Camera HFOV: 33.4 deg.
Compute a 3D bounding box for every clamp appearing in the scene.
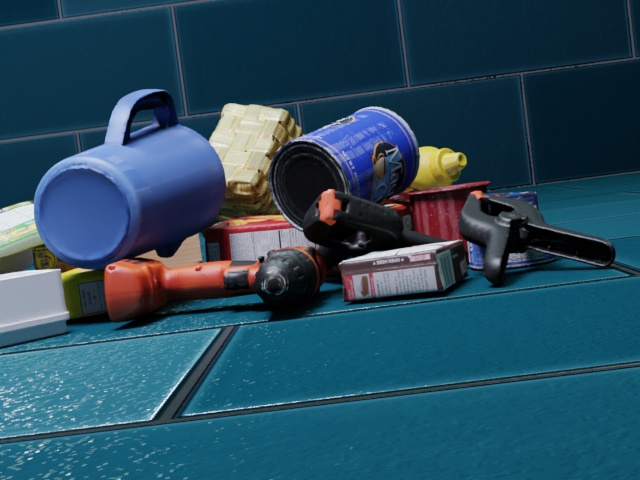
[{"bbox_3d":[0.168,-0.003,0.965,0.120,0.039,0.172,-7,20,-25],"label":"clamp"},{"bbox_3d":[0.033,-0.002,1.030,0.165,0.036,0.209,-6,-17,27],"label":"clamp"}]

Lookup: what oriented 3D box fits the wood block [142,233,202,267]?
[{"bbox_3d":[-0.267,0.015,1.416,0.205,0.091,0.090,-8,3,-14],"label":"wood block"}]

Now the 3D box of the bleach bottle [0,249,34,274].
[{"bbox_3d":[-0.387,0.021,1.240,0.103,0.068,0.250,-3,21,23],"label":"bleach bottle"}]

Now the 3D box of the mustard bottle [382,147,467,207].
[{"bbox_3d":[0.104,-0.072,1.302,0.096,0.058,0.192,13,-21,-37],"label":"mustard bottle"}]

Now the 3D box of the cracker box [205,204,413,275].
[{"bbox_3d":[-0.008,0.002,1.247,0.214,0.072,0.164,-6,4,15],"label":"cracker box"}]

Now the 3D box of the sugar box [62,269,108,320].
[{"bbox_3d":[-0.263,0.058,1.064,0.176,0.048,0.093,-7,2,-20],"label":"sugar box"}]

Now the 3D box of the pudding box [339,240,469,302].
[{"bbox_3d":[0.075,0.027,0.940,0.090,0.039,0.113,-9,0,19],"label":"pudding box"}]

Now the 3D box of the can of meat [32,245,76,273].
[{"bbox_3d":[-0.266,0.032,1.185,0.102,0.084,0.057,-7,4,8],"label":"can of meat"}]

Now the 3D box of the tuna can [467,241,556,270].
[{"bbox_3d":[0.189,0.007,1.055,0.086,0.034,0.086,-7,4,0],"label":"tuna can"}]

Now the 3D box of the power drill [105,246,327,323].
[{"bbox_3d":[-0.091,0.039,0.952,0.188,0.057,0.184,-4,0,8],"label":"power drill"}]

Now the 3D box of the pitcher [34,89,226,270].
[{"bbox_3d":[-0.192,-0.055,1.089,0.145,0.149,0.242,-42,0,15],"label":"pitcher"}]

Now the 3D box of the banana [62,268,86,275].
[{"bbox_3d":[-0.320,0.058,1.119,0.197,0.037,0.070,-4,-30,-24],"label":"banana"}]

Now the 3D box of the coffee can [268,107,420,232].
[{"bbox_3d":[0.027,-0.075,1.129,0.103,0.103,0.140,-5,16,38],"label":"coffee can"}]

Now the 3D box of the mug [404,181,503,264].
[{"bbox_3d":[0.151,-0.018,1.136,0.117,0.081,0.093,-5,4,36],"label":"mug"}]
